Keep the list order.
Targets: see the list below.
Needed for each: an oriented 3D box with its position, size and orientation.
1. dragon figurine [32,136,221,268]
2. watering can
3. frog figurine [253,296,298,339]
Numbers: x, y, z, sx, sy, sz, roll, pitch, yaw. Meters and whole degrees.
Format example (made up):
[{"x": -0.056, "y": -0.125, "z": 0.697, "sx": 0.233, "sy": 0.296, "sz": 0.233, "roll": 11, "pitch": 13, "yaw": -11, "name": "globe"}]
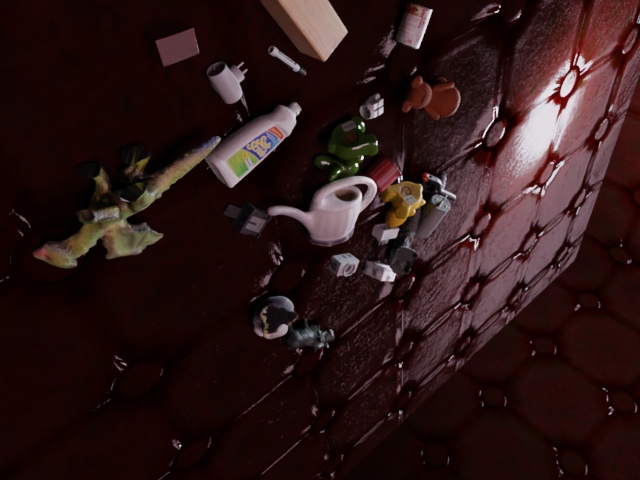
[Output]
[{"x": -0.381, "y": -0.062, "z": 1.068, "sx": 0.414, "sy": 0.124, "sz": 0.237, "roll": -27, "pitch": 155, "yaw": -27, "name": "dragon figurine"}, {"x": 0.004, "y": -0.072, "z": 1.435, "sx": 0.350, "sy": 0.106, "sz": 0.219, "roll": -19, "pitch": 143, "yaw": -24, "name": "watering can"}, {"x": -0.142, "y": 0.236, "z": 1.570, "sx": 0.139, "sy": 0.123, "sz": 0.158, "roll": -52, "pitch": -179, "yaw": -13, "name": "frog figurine"}]
